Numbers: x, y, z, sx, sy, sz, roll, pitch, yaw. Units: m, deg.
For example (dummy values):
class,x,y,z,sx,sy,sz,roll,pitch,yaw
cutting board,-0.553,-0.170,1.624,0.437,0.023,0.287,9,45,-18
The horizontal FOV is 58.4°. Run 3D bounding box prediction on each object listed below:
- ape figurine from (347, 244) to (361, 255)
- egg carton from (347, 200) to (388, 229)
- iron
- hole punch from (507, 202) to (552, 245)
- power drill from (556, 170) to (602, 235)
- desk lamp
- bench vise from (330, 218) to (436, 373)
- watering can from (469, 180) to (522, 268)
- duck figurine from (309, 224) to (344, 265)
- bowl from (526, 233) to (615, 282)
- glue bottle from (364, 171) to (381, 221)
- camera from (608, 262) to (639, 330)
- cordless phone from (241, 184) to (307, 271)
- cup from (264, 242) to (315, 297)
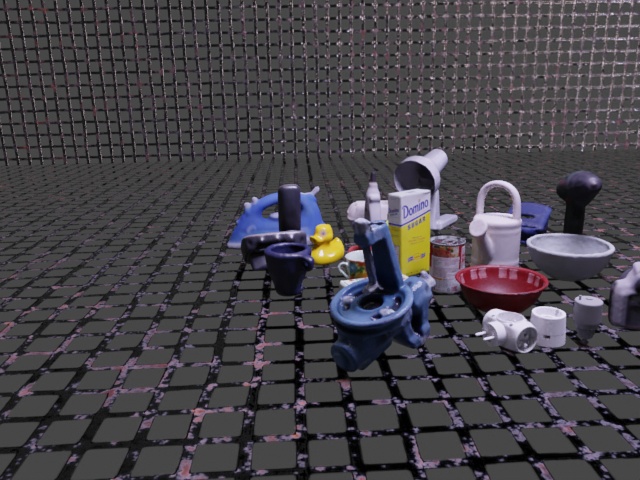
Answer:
class,x,y,z,sx,sy,sz,roll,pitch,yaw
ape figurine,0.100,0.019,1.249,0.076,0.092,0.077,-9,17,-27
egg carton,0.151,-0.070,1.611,0.150,0.069,0.107,-1,15,0
iron,-0.110,-0.057,1.449,0.259,0.141,0.118,-6,16,-18
hole punch,0.521,-0.042,1.442,0.108,0.091,0.101,9,18,33
power drill,0.566,-0.053,1.258,0.075,0.208,0.230,2,16,10
desk lamp,0.295,-0.137,1.574,0.117,0.214,0.204,9,19,33
bench vise,0.090,0.063,0.847,0.121,0.220,0.208,7,17,27
watering can,0.370,-0.026,1.202,0.100,0.194,0.173,4,16,19
duck figurine,0.012,0.005,1.319,0.077,0.086,0.105,12,20,40
bowl,0.508,0.041,1.172,0.167,0.075,0.167,-1,15,1
glue bottle,0.139,-0.093,1.501,0.037,0.173,0.078,-4,16,-9
camera,0.560,0.085,0.959,0.142,0.101,0.137,5,16,20
cordless phone,-0.103,-0.031,1.271,0.148,0.185,0.094,-6,16,-17
cup,-0.051,0.062,1.098,0.092,0.095,0.117,-15,21,-41
